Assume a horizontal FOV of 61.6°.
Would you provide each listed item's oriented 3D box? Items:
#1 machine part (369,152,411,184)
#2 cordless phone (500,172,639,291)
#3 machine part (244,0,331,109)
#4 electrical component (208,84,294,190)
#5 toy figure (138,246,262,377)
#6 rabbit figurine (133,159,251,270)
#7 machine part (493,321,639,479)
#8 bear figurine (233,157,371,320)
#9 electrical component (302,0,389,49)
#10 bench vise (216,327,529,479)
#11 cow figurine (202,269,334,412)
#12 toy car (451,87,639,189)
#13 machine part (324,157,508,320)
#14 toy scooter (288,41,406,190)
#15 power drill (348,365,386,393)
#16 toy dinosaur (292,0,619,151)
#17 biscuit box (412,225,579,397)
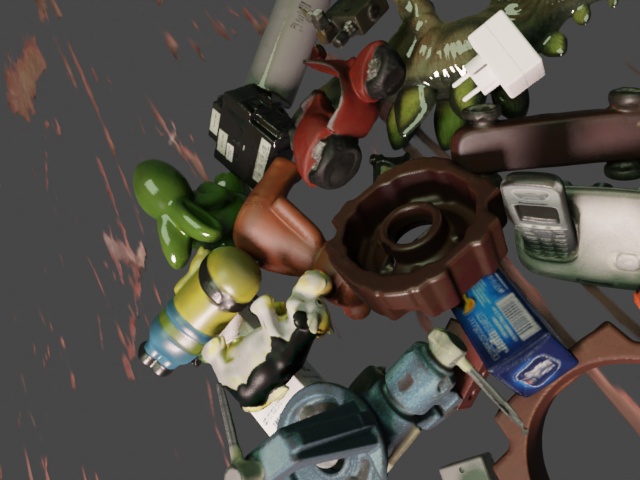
[{"bbox_3d":[0.122,-0.056,0.625,0.139,0.039,0.084,13,119,27],"label":"machine part"},{"bbox_3d":[0.240,-0.021,0.469,0.147,0.184,0.088,9,78,33],"label":"cordless phone"},{"bbox_3d":[-0.047,-0.282,0.776,0.079,0.079,0.243,20,88,34],"label":"machine part"},{"bbox_3d":[-0.095,-0.143,0.740,0.134,0.058,0.114,43,136,18],"label":"electrical component"},{"bbox_3d":[-0.140,0.087,0.638,0.180,0.082,0.089,-48,36,1],"label":"toy figure"},{"bbox_3d":[-0.177,-0.032,0.716,0.121,0.170,0.159,-39,42,20],"label":"rabbit figurine"},{"bbox_3d":[0.271,0.187,0.455,0.201,0.087,0.201,-45,59,12],"label":"machine part"},{"bbox_3d":[-0.003,0.001,0.667,0.196,0.120,0.132,22,44,9],"label":"bear figurine"},{"bbox_3d":[0.030,-0.266,0.617,0.102,0.045,0.078,-46,38,-11],"label":"electrical component"},{"bbox_3d":[0.026,0.163,0.459,0.223,0.240,0.129,-41,61,26],"label":"bench vise"},{"bbox_3d":[-0.040,0.110,0.589,0.167,0.068,0.098,-41,65,12],"label":"cow figurine"},{"bbox_3d":[0.235,-0.100,0.538,0.202,0.053,0.089,-5,111,14],"label":"toy car"},{"bbox_3d":[0.094,-0.004,0.530,0.179,0.056,0.179,-20,40,17],"label":"machine part"},{"bbox_3d":[0.013,-0.158,0.633,0.135,0.075,0.183,46,117,34],"label":"toy scooter"},{"bbox_3d":[0.057,0.280,0.566,0.207,0.086,0.232,41,99,28],"label":"power drill"},{"bbox_3d":[0.129,-0.211,0.637,0.472,0.105,0.198,-8,77,38],"label":"toy dinosaur"},{"bbox_3d":[0.159,0.053,0.521,0.059,0.062,0.203,-42,32,15],"label":"biscuit box"}]
